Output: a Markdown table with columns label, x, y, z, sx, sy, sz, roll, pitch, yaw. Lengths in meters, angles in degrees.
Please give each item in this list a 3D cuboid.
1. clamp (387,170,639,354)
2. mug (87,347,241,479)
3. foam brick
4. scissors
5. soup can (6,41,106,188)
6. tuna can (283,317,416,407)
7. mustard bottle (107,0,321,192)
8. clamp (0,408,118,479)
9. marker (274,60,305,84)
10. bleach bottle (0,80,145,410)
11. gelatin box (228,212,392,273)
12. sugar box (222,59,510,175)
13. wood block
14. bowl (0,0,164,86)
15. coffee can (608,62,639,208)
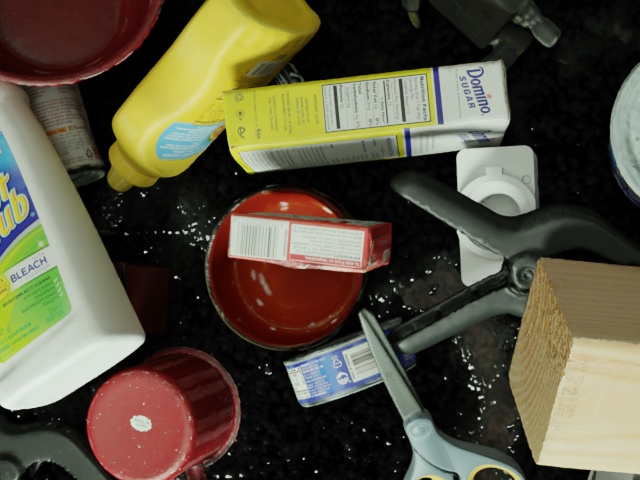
| label | x | y | z | sx | sy | sz | roll | pitch | yaw |
| --- | --- | --- | --- | --- | --- | --- | --- | --- | --- |
| clamp | 0.118 | 0.025 | 0.661 | 0.171 | 0.039 | 0.120 | 10 | 118 | 0 |
| mug | -0.109 | 0.137 | 0.756 | 0.093 | 0.081 | 0.117 | -18 | 86 | 14 |
| foam brick | -0.147 | 0.041 | 0.768 | 0.053 | 0.078 | 0.051 | 2 | 88 | 15 |
| scissors | 0.084 | 0.122 | 0.693 | 0.096 | 0.016 | 0.202 | -9 | 119 | 0 |
| soup can | -0.204 | -0.088 | 0.786 | 0.068 | 0.068 | 0.102 | -20 | 86 | 14 |
| tuna can | 0.021 | 0.082 | 0.719 | 0.086 | 0.086 | 0.034 | -22 | 87 | 14 |
| mustard bottle | -0.088 | -0.098 | 0.735 | 0.192 | 0.096 | 0.058 | -43 | 80 | 30 |
| clamp | -0.238 | 0.186 | 0.815 | 0.210 | 0.036 | 0.164 | 19 | 96 | 14 |
| marker | -0.018 | -0.109 | 0.762 | 0.020 | 0.020 | 0.121 | -35 | 82 | 13 |
| bleach bottle | -0.213 | -0.020 | 0.718 | 0.103 | 0.068 | 0.251 | -33 | 75 | 15 |
| gelatin box | -0.004 | 0.001 | 0.664 | 0.089 | 0.073 | 0.030 | 6 | 94 | 13 |
| sugar box | 0.031 | -0.079 | 0.696 | 0.176 | 0.093 | 0.048 | -8 | 84 | 4 |
| wood block | 0.226 | 0.078 | 0.619 | 0.206 | 0.091 | 0.090 | 6 | 117 | -5 |
| bowl | -0.185 | -0.171 | 0.737 | 0.162 | 0.055 | 0.162 | 1 | 74 | -5 |
| coffee can | 0.225 | -0.061 | 0.634 | 0.103 | 0.140 | 0.103 | 0 | 91 | 15 |
